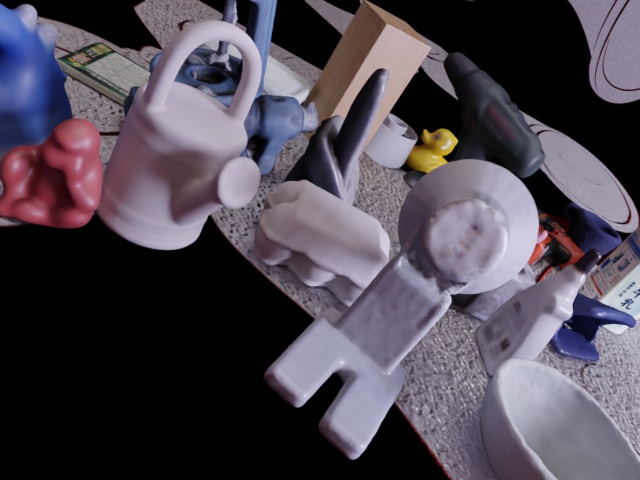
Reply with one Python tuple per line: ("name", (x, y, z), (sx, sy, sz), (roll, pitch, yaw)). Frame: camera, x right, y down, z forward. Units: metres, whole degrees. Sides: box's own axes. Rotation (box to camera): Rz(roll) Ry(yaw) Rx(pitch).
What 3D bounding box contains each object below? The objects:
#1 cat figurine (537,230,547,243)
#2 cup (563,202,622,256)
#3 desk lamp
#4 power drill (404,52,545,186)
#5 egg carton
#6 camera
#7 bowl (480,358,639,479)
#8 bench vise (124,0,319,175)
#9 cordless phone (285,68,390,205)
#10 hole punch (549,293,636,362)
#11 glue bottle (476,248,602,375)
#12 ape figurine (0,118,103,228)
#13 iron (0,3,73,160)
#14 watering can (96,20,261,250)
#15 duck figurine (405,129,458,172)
("cat figurine", (0.280, -0.019, 0.859), (0.128, 0.117, 0.067), (29, 29, -10))
("cup", (0.482, -0.004, 1.068), (0.092, 0.095, 0.117), (-3, 46, -48))
("desk lamp", (0.084, 0.038, 0.473), (0.118, 0.213, 0.204), (39, 29, 8))
("power drill", (0.232, -0.155, 0.921), (0.229, 0.208, 0.076), (47, 31, 22))
("egg carton", (0.005, 0.002, 0.595), (0.150, 0.069, 0.107), (27, 30, -12))
("camera", (0.199, 0.019, 0.737), (0.143, 0.100, 0.137), (26, 30, -14))
("bowl", (0.202, 0.191, 0.509), (0.168, 0.074, 0.167), (26, 30, -16))
("bench vise", (-0.086, -0.190, 0.633), (0.208, 0.219, 0.121), (-1, 44, -46))
("cordless phone", (0.044, -0.135, 0.721), (0.094, 0.185, 0.147), (30, 29, -8))
("hole punch", (0.353, 0.100, 0.784), (0.109, 0.091, 0.101), (15, 34, -31))
("glue bottle", (0.240, 0.075, 0.621), (0.037, 0.173, 0.078), (26, 30, -15))
("ape figurine", (-0.200, -0.055, 0.446), (0.077, 0.092, 0.076), (40, 29, 10))
("iron", (-0.283, -0.133, 0.427), (0.118, 0.141, 0.259), (45, 31, 18))
("watering can", (-0.108, -0.088, 0.485), (0.172, 0.194, 0.101), (42, 30, 13))
("duck figurine", (0.211, -0.155, 1.025), (0.104, 0.086, 0.077), (33, 29, -3))
